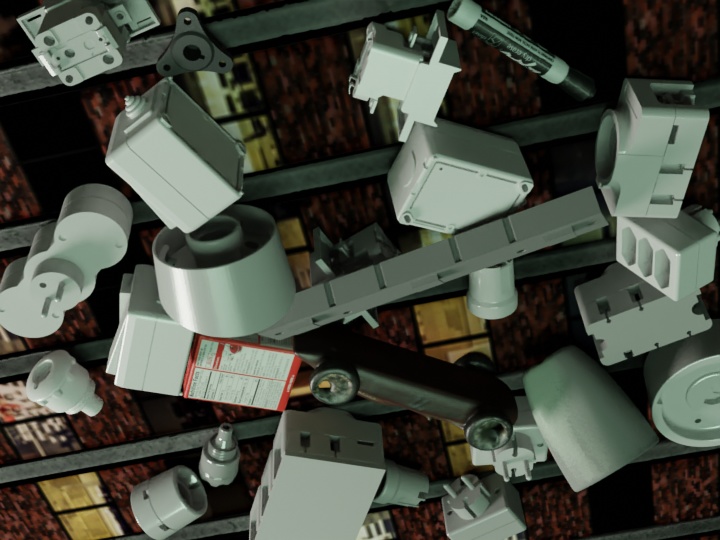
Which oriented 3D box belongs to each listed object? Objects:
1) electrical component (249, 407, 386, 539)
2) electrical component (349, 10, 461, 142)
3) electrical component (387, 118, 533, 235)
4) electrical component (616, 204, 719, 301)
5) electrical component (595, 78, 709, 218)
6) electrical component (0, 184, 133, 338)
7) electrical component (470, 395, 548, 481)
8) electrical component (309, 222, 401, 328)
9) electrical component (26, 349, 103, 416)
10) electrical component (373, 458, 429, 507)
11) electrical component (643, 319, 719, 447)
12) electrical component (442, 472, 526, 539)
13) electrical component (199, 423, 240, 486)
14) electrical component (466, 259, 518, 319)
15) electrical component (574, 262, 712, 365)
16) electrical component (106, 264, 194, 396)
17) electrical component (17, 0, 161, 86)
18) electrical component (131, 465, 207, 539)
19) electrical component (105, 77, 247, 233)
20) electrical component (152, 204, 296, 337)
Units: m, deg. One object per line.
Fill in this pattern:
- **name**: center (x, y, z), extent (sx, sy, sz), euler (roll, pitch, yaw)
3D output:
- **electrical component**: center (-0.041, 0.198, 0.967), extent (0.089, 0.061, 0.150), euler (11, 127, -12)
- **electrical component**: center (0.029, -0.133, 0.719), extent (0.064, 0.042, 0.081), euler (14, 126, -12)
- **electrical component**: center (0.075, -0.065, 0.768), extent (0.096, 0.061, 0.061), euler (12, 129, -21)
- **electrical component**: center (0.244, -0.025, 0.809), extent (0.077, 0.066, 0.047), euler (-26, 132, -19)
- **electrical component**: center (0.202, -0.086, 0.762), extent (0.056, 0.050, 0.089), euler (2, 129, -5)
- **electrical component**: center (-0.222, 0.005, 0.794), extent (0.052, 0.073, 0.138), euler (33, 120, -26)
- **electrical component**: center (0.131, 0.152, 0.931), extent (0.066, 0.076, 0.047), euler (-3, 129, -1)
- **electrical component**: center (0.000, 0.000, 0.825), extent (0.064, 0.042, 0.081), euler (-30, 125, 16)
- **electrical component**: center (-0.240, 0.099, 0.888), extent (0.048, 0.048, 0.062), euler (-29, 132, 18)
- **electrical component**: center (0.035, 0.196, 0.986), extent (0.046, 0.040, 0.040), euler (18, 125, -25)
- **electrical component**: center (0.291, 0.089, 0.901), extent (0.108, 0.060, 0.108), euler (-2, 129, -2)
- **electrical component**: center (0.106, 0.216, 1.001), extent (0.066, 0.047, 0.076), euler (-29, 124, 17)
- **electrical component**: center (-0.122, 0.160, 0.950), extent (0.035, 0.035, 0.061), euler (8, 125, -10)
- **electrical component**: center (0.103, 0.009, 0.840), extent (0.040, 0.040, 0.046), euler (-6, 123, 1)
- **electrical component**: center (0.222, 0.027, 0.849), extent (0.089, 0.055, 0.050), euler (-22, 127, 14)
- **electrical component**: center (-0.159, 0.041, 0.834), extent (0.061, 0.061, 0.096), euler (10, 127, -12)
- **electrical component**: center (-0.173, -0.152, 0.679), extent (0.081, 0.063, 0.042), euler (-21, 128, 13)
- **electrical component**: center (-0.171, 0.209, 0.974), extent (0.047, 0.055, 0.055), euler (-30, 124, 15)
- **electrical component**: center (-0.132, -0.081, 0.739), extent (0.061, 0.061, 0.096), euler (-33, 123, 21)
- **electrical component**: center (-0.100, -0.003, 0.781), extent (0.099, 0.099, 0.064), euler (-7, 123, 2)
